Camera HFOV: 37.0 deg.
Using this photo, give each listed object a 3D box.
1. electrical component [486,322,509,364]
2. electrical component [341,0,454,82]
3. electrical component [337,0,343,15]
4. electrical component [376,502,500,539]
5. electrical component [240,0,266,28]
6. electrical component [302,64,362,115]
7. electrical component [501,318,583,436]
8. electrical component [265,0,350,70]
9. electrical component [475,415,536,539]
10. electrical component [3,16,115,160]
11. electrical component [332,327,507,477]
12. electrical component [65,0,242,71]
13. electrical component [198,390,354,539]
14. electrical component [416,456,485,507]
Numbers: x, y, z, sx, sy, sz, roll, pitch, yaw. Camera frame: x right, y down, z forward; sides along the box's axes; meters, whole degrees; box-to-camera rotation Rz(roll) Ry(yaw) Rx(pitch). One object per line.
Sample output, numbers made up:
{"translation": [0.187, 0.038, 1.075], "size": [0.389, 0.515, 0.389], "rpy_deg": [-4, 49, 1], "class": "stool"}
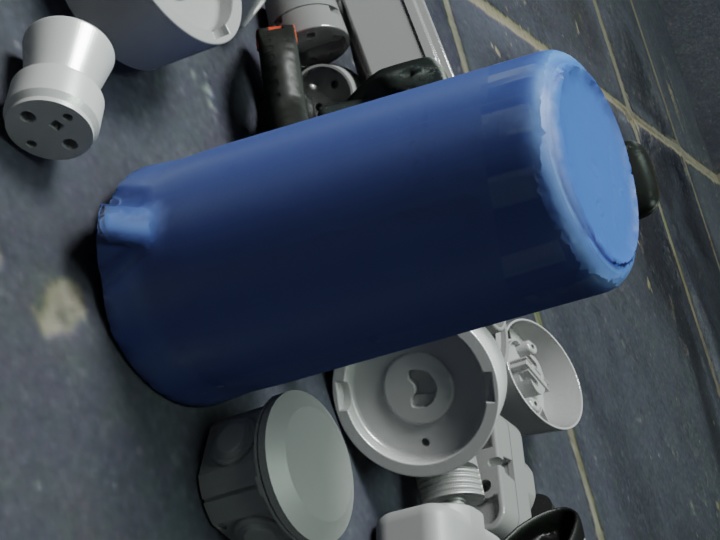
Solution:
{"translation": [0.077, 0.036, 0.830], "size": [0.108, 0.060, 0.108], "rpy_deg": [42, 37, -43], "class": "electrical component"}
{"translation": [0.030, -0.147, 0.796], "size": [0.108, 0.056, 0.108], "rpy_deg": [71, 0, -72], "class": "electrical component"}
{"translation": [-0.023, -0.220, 0.838], "size": [0.045, 0.045, 0.055], "rpy_deg": [66, 27, -8], "class": "electrical component"}
{"translation": [0.053, 0.186, 0.685], "size": [0.095, 0.054, 0.059], "rpy_deg": [40, 39, -46], "class": "electrical component"}
{"translation": [-0.087, -0.210, 0.695], "size": [0.077, 0.065, 0.047], "rpy_deg": [32, 35, -7], "class": "electrical component"}
{"translation": [-0.019, -0.126, 0.777], "size": [0.081, 0.043, 0.043], "rpy_deg": [-42, 110, -77], "class": "electrical component"}
{"translation": [0.137, 0.091, 0.900], "size": [0.099, 0.064, 0.099], "rpy_deg": [42, 37, -43], "class": "electrical component"}
{"translation": [-0.039, -0.177, 0.768], "size": [0.055, 0.055, 0.047], "rpy_deg": [18, 53, -58], "class": "electrical component"}
{"translation": [0.090, 0.153, 0.778], "size": [0.059, 0.054, 0.095], "rpy_deg": [39, 39, -47], "class": "electrical component"}
{"translation": [-0.143, -0.086, 0.514], "size": [0.045, 0.045, 0.055], "rpy_deg": [43, 37, -43], "class": "electrical component"}
{"translation": [0.043, 0.072, 0.692], "size": [0.108, 0.108, 0.060], "rpy_deg": [70, 20, 1], "class": "electrical component"}
{"translation": [-0.122, -0.162, 0.590], "size": [0.108, 0.060, 0.108], "rpy_deg": [42, 37, -43], "class": "electrical component"}
{"translation": [-0.042, 0.107, 0.563], "size": [0.080, 0.051, 0.080], "rpy_deg": [42, 37, -43], "class": "electrical component"}
{"translation": [0.058, 0.132, 0.733], "size": [0.043, 0.043, 0.081], "rpy_deg": [40, 31, -45], "class": "electrical component"}
